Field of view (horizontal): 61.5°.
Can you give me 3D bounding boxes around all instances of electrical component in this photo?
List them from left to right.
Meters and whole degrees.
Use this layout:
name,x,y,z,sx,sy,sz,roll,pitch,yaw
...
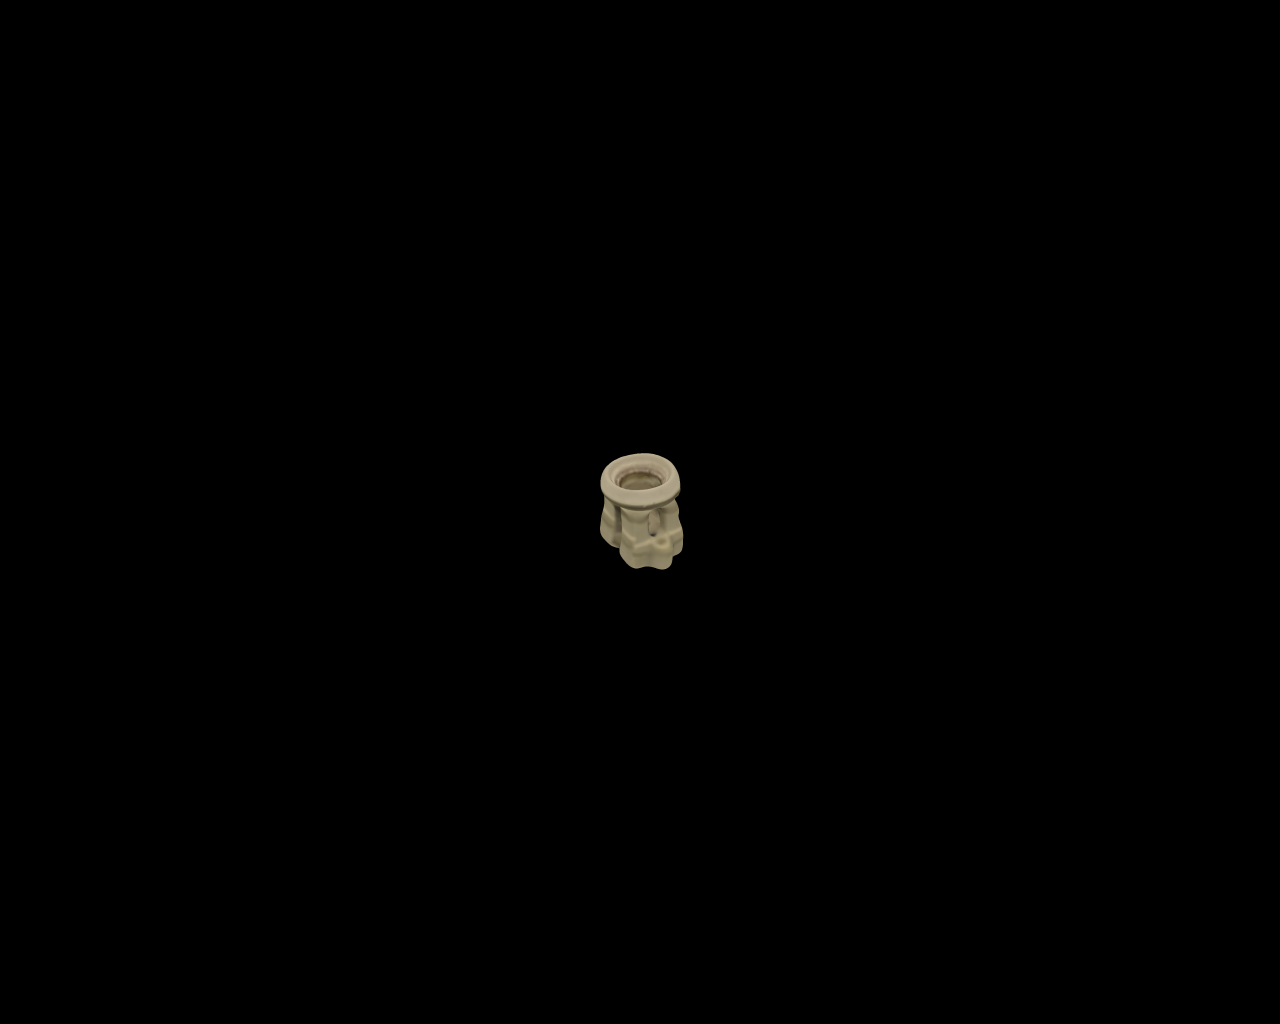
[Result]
name,x,y,z,sx,sy,sz,roll,pitch,yaw
electrical component,0.001,-0.003,0.650,0.048,0.055,0.066,-20,41,-25
